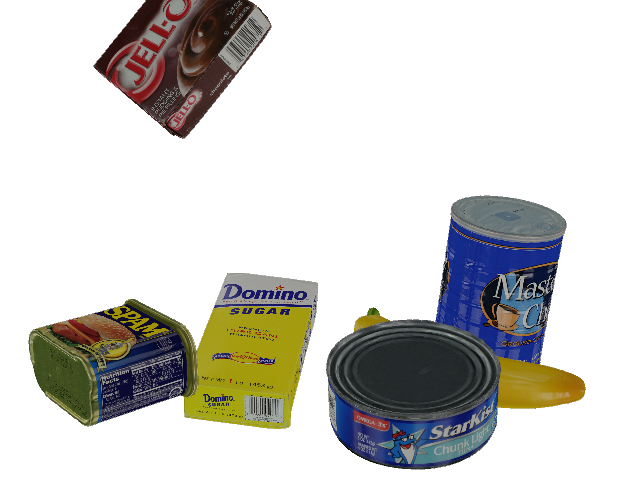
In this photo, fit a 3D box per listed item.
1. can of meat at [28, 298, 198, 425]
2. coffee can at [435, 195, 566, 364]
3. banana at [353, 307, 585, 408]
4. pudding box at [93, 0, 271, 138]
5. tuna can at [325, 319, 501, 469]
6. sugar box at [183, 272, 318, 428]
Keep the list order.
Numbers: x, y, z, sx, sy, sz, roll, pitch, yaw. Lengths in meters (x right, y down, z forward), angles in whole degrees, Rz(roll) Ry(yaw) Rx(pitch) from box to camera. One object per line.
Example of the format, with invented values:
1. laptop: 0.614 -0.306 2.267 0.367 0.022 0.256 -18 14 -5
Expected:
1. can of meat: -0.151 0.087 0.772 0.083 0.057 0.102 -15 22 -37
2. coffee can: 0.161 0.041 0.975 0.103 0.140 0.103 5 21 -2
3. banana: 0.093 0.087 0.786 0.198 0.037 0.069 19 37 37
4. pudding box: -0.104 -0.147 0.809 0.090 0.113 0.039 39 -2 29
5. tuna can: 0.046 0.075 0.531 0.086 0.034 0.086 -2 27 1
6. sugar box: -0.059 0.095 0.973 0.093 0.048 0.176 6 34 4
